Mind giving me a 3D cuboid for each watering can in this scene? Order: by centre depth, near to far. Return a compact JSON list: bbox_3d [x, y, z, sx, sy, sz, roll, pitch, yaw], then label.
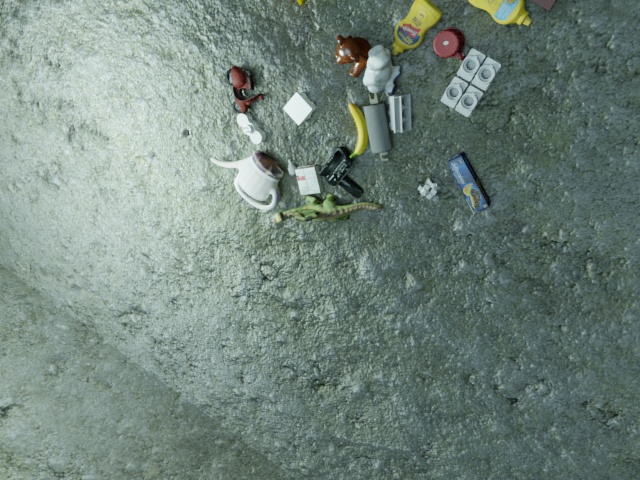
[{"bbox_3d":[-0.285,-0.275,2.089,0.349,0.105,0.220,44,122,5],"label":"watering can"}]

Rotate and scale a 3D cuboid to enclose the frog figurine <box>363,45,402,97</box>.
[{"bbox_3d":[0.187,-0.563,1.689,0.124,0.157,0.137,34,91,45],"label":"frog figurine"}]

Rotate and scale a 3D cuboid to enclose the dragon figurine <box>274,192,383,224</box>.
[{"bbox_3d":[0.006,-0.097,1.934,0.409,0.246,0.121,-3,105,31],"label":"dragon figurine"}]
